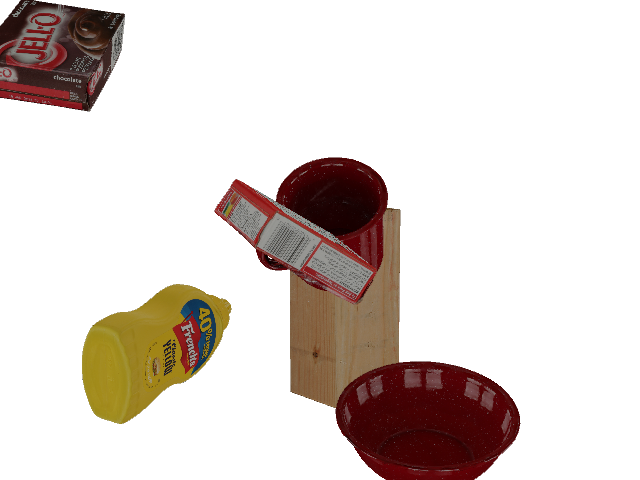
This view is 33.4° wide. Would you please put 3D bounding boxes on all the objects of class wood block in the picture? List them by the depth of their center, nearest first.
[{"bbox_3d":[0.026,0.067,1.164,0.090,0.206,0.091,-5,9,-37],"label":"wood block"}]

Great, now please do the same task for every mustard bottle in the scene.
[{"bbox_3d":[-0.146,0.095,1.023,0.058,0.096,0.191,10,21,27],"label":"mustard bottle"}]

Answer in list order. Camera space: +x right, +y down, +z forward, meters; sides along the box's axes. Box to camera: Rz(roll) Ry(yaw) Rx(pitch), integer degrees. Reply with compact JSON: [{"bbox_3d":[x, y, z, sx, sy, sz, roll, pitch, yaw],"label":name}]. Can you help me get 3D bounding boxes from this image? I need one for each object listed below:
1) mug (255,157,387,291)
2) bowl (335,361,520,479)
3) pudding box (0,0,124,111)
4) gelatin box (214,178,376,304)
[{"bbox_3d":[0.001,-0.006,0.908,0.117,0.093,0.081,-22,-38,-12],"label":"mug"},{"bbox_3d":[0.094,0.173,0.949,0.162,0.055,0.162,-1,27,0],"label":"bowl"},{"bbox_3d":[-0.214,-0.151,0.858,0.090,0.039,0.113,9,35,0],"label":"pudding box"},{"bbox_3d":[-0.016,0.001,0.687,0.089,0.030,0.073,31,4,-31],"label":"gelatin box"}]
